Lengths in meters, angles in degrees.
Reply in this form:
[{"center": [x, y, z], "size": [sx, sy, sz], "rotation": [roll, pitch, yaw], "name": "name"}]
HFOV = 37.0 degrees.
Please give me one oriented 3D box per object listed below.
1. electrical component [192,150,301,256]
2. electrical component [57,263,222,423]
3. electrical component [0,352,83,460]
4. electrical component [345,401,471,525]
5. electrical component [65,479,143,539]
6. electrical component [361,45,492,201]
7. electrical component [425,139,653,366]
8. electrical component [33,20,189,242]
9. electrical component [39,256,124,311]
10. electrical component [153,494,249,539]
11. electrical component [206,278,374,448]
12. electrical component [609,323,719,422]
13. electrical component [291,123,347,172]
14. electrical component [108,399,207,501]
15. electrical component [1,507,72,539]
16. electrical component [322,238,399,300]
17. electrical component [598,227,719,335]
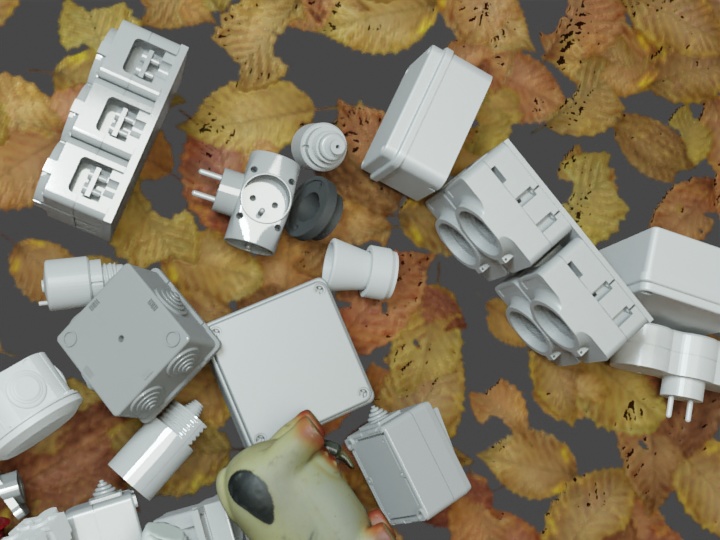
[{"center": [-0.097, -0.060, 0.880], "size": [0.079, 0.044, 0.077], "rotation": [18, 79, -10], "name": "electrical component"}, {"center": [-0.169, 0.055, 0.815], "size": [0.099, 0.048, 0.099], "rotation": [-46, 69, 7], "name": "electrical component"}, {"center": [-0.253, 0.103, 0.803], "size": [0.080, 0.080, 0.051], "rotation": [-35, 86, -15], "name": "electrical component"}, {"center": [0.038, 0.149, 0.870], "size": [0.061, 0.062, 0.096], "rotation": [-25, 88, -35], "name": "electrical component"}, {"center": [-0.192, 0.208, 0.811], "size": [0.061, 0.062, 0.096], "rotation": [-15, 86, -15], "name": "electrical component"}, {"center": [0.055, -0.123, 0.908], "size": [0.057, 0.078, 0.113], "rotation": [28, 77, -11], "name": "electrical component"}, {"center": [0.142, -0.007, 0.898], "size": [0.060, 0.105, 0.186], "rotation": [-40, 92, -15], "name": "electrical component"}, {"center": [-0.194, -0.108, 0.840], "size": [0.062, 0.089, 0.150], "rotation": [23, 78, -9], "name": "electrical component"}, {"center": [-0.213, 0.009, 0.845], "size": [0.078, 0.040, 0.040], "rotation": [-6, 84, -14], "name": "electrical component"}, {"center": [-0.112, 0.239, 0.824], "size": [0.063, 0.079, 0.121], "rotation": [-17, 86, 7], "name": "electrical component"}, {"center": [-0.061, 0.076, 0.864], "size": [0.109, 0.056, 0.108], "rotation": [-23, 88, -15], "name": "electrical component"}, {"center": [0.285, 0.095, 0.945], "size": [0.138, 0.052, 0.073], "rotation": [14, 79, -11], "name": "electrical component"}, {"center": [-0.030, -0.101, 0.888], "size": [0.040, 0.078, 0.040], "rotation": [-2, 97, -18], "name": "electrical component"}, {"center": [-0.153, 0.135, 0.840], "size": [0.043, 0.043, 0.081], "rotation": [43, 75, -5], "name": "electrical component"}, {"center": [-0.223, 0.207, 0.751], "size": [0.048, 0.066, 0.055], "rotation": [-14, 103, 23], "name": "electrical component"}, {"center": [0.000, 0.000, 0.895], "size": [0.055, 0.045, 0.045], "rotation": [10, 80, -12], "name": "electrical component"}, {"center": [0.269, 0.013, 0.925], "size": [0.109, 0.109, 0.056], "rotation": [17, 76, -11], "name": "electrical component"}]
